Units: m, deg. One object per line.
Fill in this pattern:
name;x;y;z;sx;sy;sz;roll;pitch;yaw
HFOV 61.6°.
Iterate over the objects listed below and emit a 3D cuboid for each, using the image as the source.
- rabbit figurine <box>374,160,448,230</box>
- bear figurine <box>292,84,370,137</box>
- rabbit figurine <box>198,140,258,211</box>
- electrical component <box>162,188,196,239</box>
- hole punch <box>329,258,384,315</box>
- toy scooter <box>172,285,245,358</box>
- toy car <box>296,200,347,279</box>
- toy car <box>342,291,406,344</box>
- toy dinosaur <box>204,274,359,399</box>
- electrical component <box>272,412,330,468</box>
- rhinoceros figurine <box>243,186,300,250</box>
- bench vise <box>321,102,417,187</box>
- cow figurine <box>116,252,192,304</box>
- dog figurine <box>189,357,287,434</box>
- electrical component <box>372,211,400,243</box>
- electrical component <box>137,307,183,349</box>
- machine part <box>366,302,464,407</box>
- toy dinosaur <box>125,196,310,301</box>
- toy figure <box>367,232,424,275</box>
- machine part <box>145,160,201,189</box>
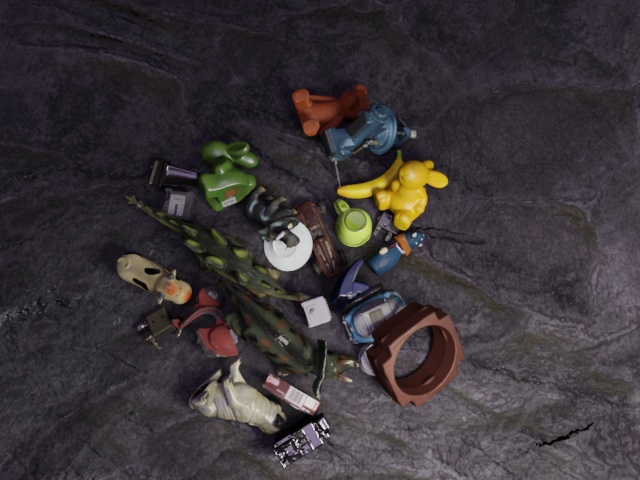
rabbit figurine;0.225;-0.126;1.286;0.162;0.173;0.122;-26;60;-13
bear figurine;0.040;-0.329;1.350;0.196;0.132;0.120;-16;86;3
rabbit figurine;-0.238;-0.186;1.329;0.159;0.121;0.170;-26;67;1
electrical component;-0.357;-0.065;1.340;0.075;0.047;0.119;11;79;2
hole punch;0.072;0.112;1.278;0.116;0.142;0.092;-31;84;-19
toy scooter;-0.269;0.206;1.274;0.135;0.075;0.184;-24;80;-21
toy car;-0.003;-0.004;1.333;0.089;0.053;0.202;-21;80;-7
toy car;0.137;0.183;1.279;0.162;0.103;0.109;-19;81;-6
toy dinosaur;-0.091;0.218;1.198;0.404;0.192;0.131;40;70;-22
electrical component;-0.040;0.448;1.226;0.134;0.115;0.058;-31;87;-7
rhinoceros figurine;-0.115;-0.051;1.294;0.191;0.073;0.112;37;81;33
bench vise;0.132;-0.251;1.330;0.240;0.223;0.129;-7;61;-34
cow figurine;-0.392;0.090;1.274;0.195;0.127;0.085;26;84;6
dog figurine;-0.191;0.396;1.250;0.172;0.121;0.190;-31;101;27
electrical component;0.174;-0.042;1.355;0.063;0.021;0.094;30;82;5
electrical component;-0.382;0.211;1.298;0.102;0.045;0.078;-36;55;-9
machine part;0.217;0.259;1.226;0.201;0.087;0.200;-33;116;-14
toy dinosaur;-0.234;0.028;1.251;0.472;0.198;0.105;27;78;2
toy figure;0.187;0.024;1.324;0.154;0.064;0.058;-37;75;-5
machine part;-0.364;-0.160;1.357;0.139;0.039;0.084;13;66;2
